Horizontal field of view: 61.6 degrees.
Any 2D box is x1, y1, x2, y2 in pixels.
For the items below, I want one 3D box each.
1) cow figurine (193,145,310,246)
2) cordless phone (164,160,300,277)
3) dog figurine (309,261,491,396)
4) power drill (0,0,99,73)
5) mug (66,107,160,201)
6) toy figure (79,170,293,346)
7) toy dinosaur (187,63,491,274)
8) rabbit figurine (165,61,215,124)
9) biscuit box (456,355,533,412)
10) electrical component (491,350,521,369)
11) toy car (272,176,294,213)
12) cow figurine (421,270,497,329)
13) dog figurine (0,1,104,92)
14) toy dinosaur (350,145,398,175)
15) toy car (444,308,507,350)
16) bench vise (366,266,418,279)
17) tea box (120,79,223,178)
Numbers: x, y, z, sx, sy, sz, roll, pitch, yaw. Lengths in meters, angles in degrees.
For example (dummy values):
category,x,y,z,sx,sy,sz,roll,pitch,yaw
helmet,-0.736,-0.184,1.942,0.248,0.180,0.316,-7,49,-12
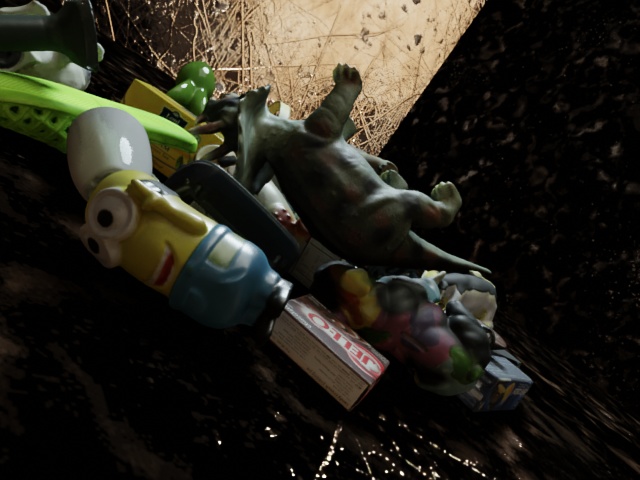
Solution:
category,x,y,z,sx,sy,sz,roll,pitch,yaw
cow figurine,-0.100,-0.047,0.704,0.085,0.127,0.195,-26,72,-38
cordless phone,-0.109,-0.022,0.583,0.146,0.089,0.184,45,-2,-22
dog figurine,0.086,0.099,0.634,0.219,0.108,0.192,18,22,-49
power drill,-0.330,-0.196,0.521,0.207,0.085,0.232,-16,28,-25
mug,-0.204,-0.066,0.544,0.109,0.081,0.107,51,8,-41
toy figure,-0.108,0.014,0.439,0.180,0.082,0.089,30,2,-5
toy dinosaur,0.028,-0.051,0.620,0.405,0.192,0.131,45,-21,-2
rabbit figurine,-0.248,-0.238,0.935,0.121,0.170,0.159,31,9,-24
biscuit box,0.253,0.210,0.792,0.063,0.059,0.202,40,10,36
electrical component,0.295,0.208,0.963,0.114,0.058,0.134,23,14,-44
toy car,-0.066,-0.085,0.794,0.162,0.109,0.102,8,-49,28
cow figurine,0.225,0.088,0.909,0.167,0.098,0.068,21,-6,-22
dog figurine,-0.391,-0.238,0.720,0.172,0.121,0.191,32,-5,-35
toy dinosaur,0.050,-0.130,0.992,0.471,0.105,0.199,22,14,-42
toy car,0.183,0.125,0.820,0.202,0.053,0.089,13,-8,23
bench vise,0.163,0.070,1.042,0.223,0.129,0.241,38,23,-56
tea box,-0.227,-0.155,0.822,0.170,0.098,0.068,34,9,4
